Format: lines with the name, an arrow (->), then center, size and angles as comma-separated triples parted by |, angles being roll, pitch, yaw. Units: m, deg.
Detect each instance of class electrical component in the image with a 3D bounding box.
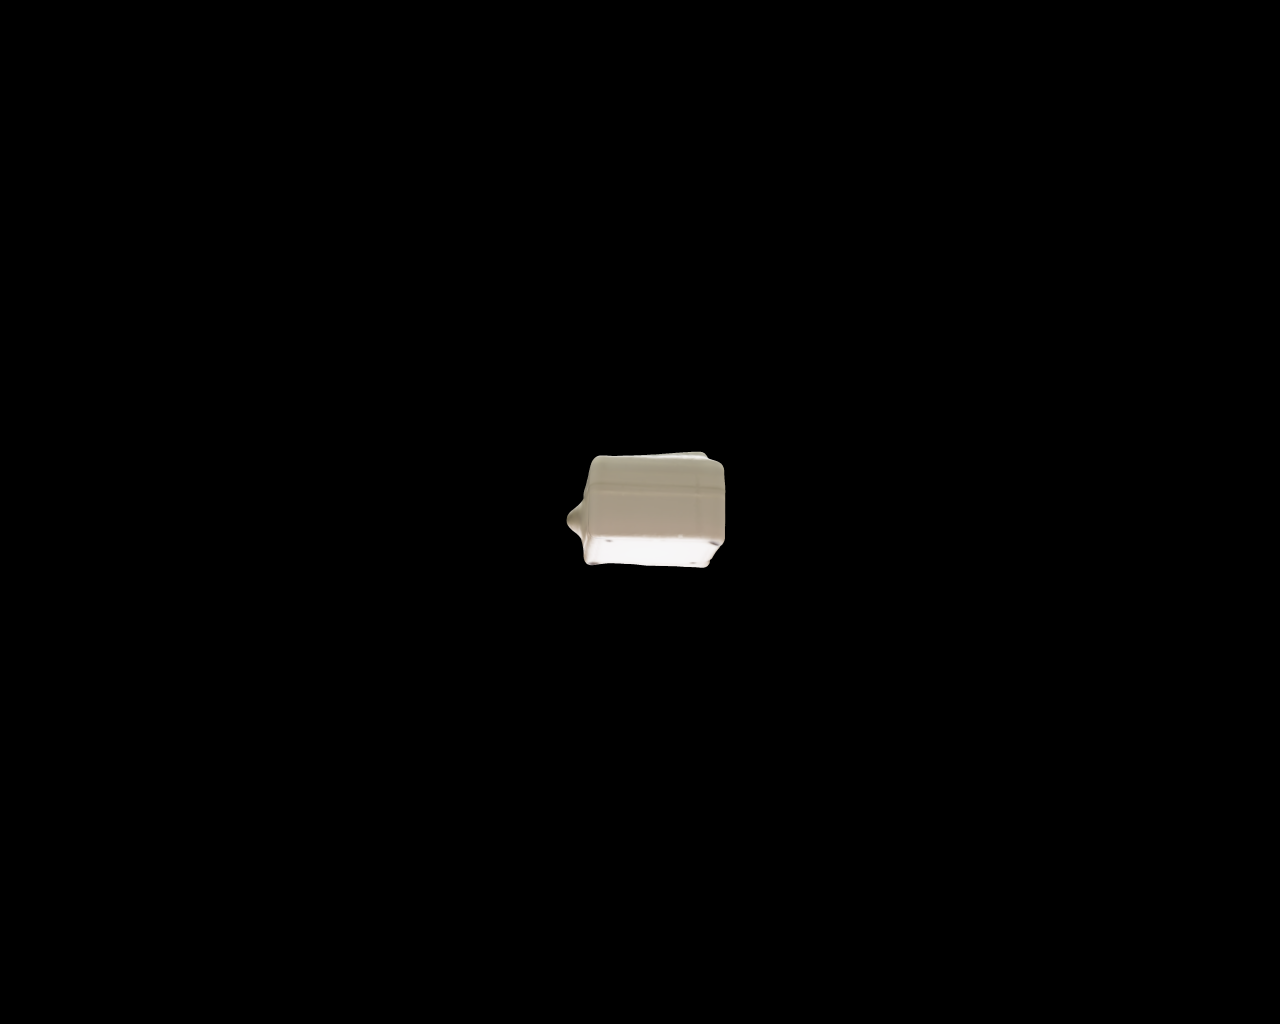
electrical component -> 0.001, -0.003, 0.650 | 0.096, 0.061, 0.061 | 2, -19, -7
